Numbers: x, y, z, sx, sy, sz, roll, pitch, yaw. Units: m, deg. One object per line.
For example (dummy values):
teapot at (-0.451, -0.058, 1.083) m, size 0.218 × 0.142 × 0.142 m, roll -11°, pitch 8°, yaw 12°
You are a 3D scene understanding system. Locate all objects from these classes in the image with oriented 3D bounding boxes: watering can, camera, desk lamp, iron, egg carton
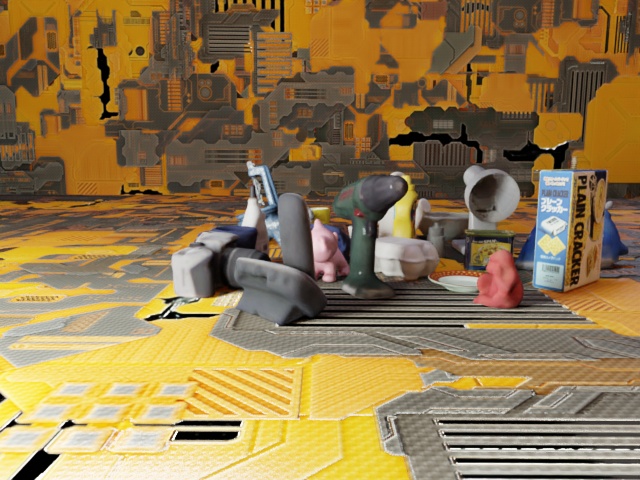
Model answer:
watering can at (0.211, -0.081, 1.497) m, size 0.172 × 0.194 × 0.101 m, roll 5°, pitch 10°, yaw 26°
camera at (-0.164, 0.040, 0.997) m, size 0.136 × 0.101 × 0.143 m, roll 4°, pitch 9°, yaw 22°
desk lamp at (0.387, -0.070, 1.375) m, size 0.118 × 0.213 × 0.203 m, roll 0°, pitch 9°, yaw -3°
iron at (0.536, -0.012, 1.241) m, size 0.259 × 0.141 × 0.118 m, roll -3°, pitch 9°, yaw -19°
egg carton at (0.161, 0.034, 1.155) m, size 0.149 × 0.069 × 0.107 m, roll 8°, pitch 12°, yaw 42°

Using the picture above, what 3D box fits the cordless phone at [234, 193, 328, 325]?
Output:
cordless phone at (-0.061, 0.020, 0.852) m, size 0.147 × 0.185 × 0.094 m, roll 8°, pitch 11°, yaw 39°

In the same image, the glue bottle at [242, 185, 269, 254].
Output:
glue bottle at (-0.141, -0.031, 1.226) m, size 0.037 × 0.173 × 0.078 m, roll 6°, pitch 10°, yaw 30°

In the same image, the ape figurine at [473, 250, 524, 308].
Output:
ape figurine at (0.287, 0.061, 0.913) m, size 0.076 × 0.092 × 0.078 m, roll 1°, pitch 9°, yaw 4°

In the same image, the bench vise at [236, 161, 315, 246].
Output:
bench vise at (-0.119, -0.091, 1.463) m, size 0.207 × 0.220 × 0.121 m, roll 0°, pitch 9°, yaw -5°

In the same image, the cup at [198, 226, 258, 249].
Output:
cup at (-0.180, 0.024, 1.123) m, size 0.118 × 0.095 × 0.091 m, roll -4°, pitch 10°, yaw -25°

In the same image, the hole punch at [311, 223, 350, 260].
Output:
hole punch at (0.012, 0.005, 1.271) m, size 0.108 × 0.091 × 0.101 m, roll 5°, pitch 10°, yaw 25°

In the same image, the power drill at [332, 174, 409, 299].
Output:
power drill at (0.085, -0.010, 0.982) m, size 0.076 × 0.208 × 0.229 m, roll -3°, pitch 9°, yaw -21°

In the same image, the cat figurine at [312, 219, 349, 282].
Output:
cat figurine at (0.010, 0.017, 1.099) m, size 0.067 × 0.118 × 0.128 m, roll 4°, pitch 9°, yaw 22°

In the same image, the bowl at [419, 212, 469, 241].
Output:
bowl at (0.347, -0.037, 1.615) m, size 0.167 × 0.075 × 0.167 m, roll 0°, pitch 9°, yaw 0°
